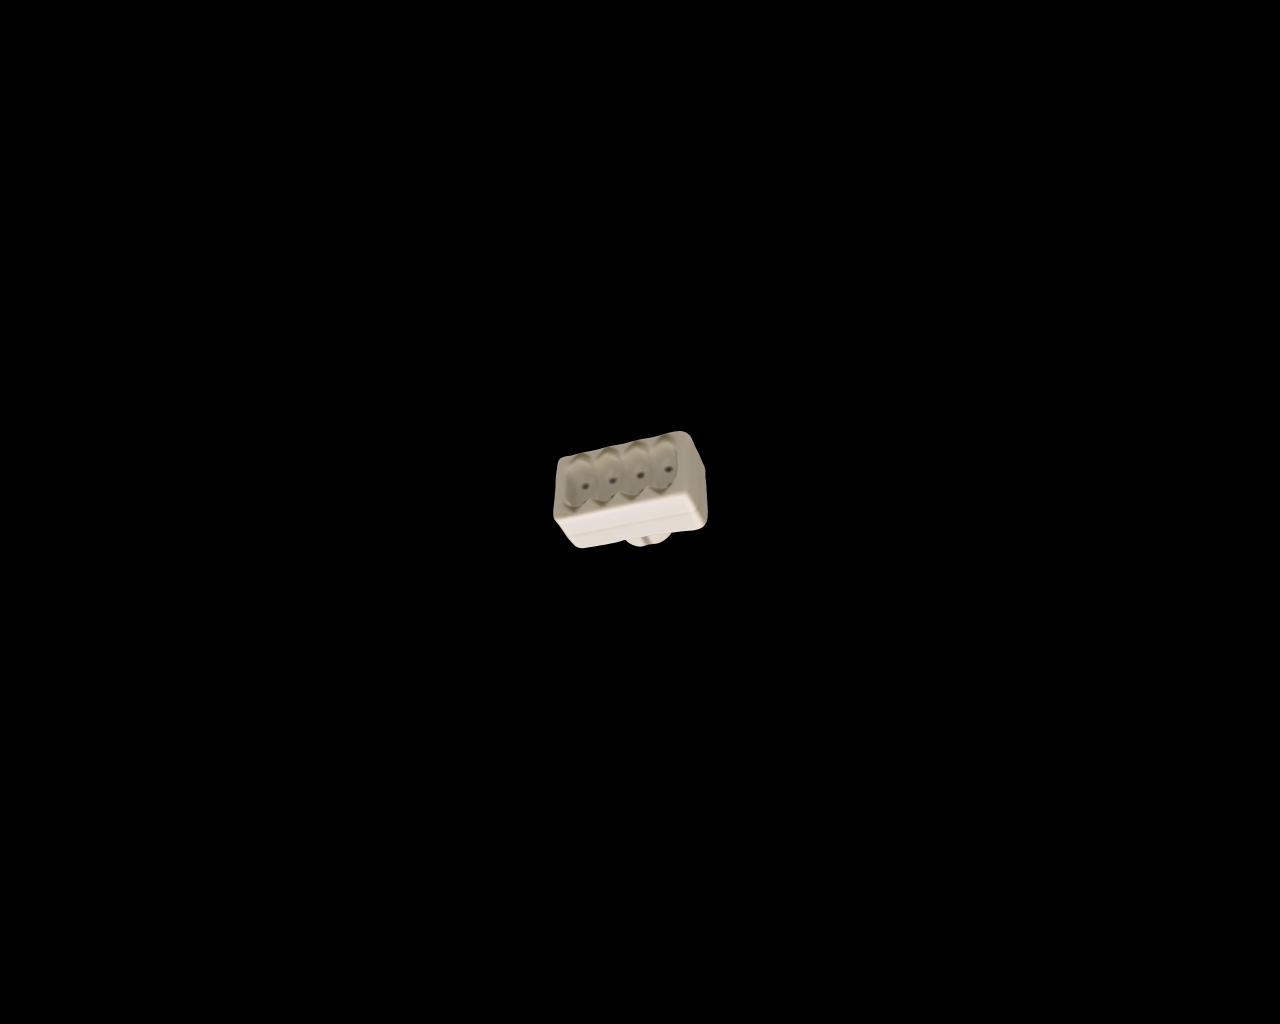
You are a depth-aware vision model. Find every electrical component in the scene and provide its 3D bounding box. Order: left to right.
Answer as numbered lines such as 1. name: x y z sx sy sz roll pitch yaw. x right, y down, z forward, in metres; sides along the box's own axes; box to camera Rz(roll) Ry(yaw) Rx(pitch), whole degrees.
1. electrical component: 0.001 -0.003 0.650 0.083 0.047 0.075 -11 -35 16
